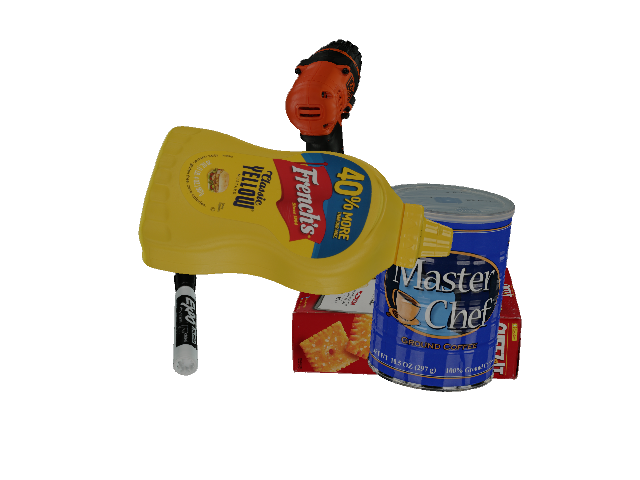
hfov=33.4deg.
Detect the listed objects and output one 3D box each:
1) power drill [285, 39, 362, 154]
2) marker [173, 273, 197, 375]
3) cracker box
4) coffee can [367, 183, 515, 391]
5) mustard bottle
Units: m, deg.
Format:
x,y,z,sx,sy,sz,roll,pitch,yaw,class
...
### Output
x,y,z,sx,sy,sz,roll,pitch,yaw,class
0.009,-0.082,0.985,0.057,0.188,0.184,1,24,13,power drill
-0.108,0.061,0.850,0.020,0.020,0.121,0,34,-7,marker
0.086,0.078,1.071,0.214,0.072,0.164,2,16,5,cracker box
0.093,0.034,0.840,0.103,0.140,0.103,4,15,-1,coffee can
-0.012,-0.014,0.676,0.191,0.096,0.058,10,-34,3,mustard bottle
